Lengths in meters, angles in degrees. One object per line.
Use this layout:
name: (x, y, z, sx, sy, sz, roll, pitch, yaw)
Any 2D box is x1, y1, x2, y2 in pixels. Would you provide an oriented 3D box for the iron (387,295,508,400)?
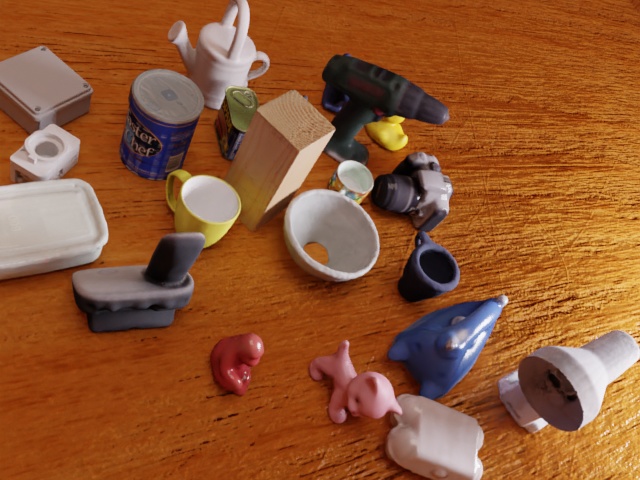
iron: (0.232, 0.142, 0.915, 0.259, 0.141, 0.118, -29, 75, -39)

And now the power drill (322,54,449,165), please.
power drill: (0.092, -0.226, 1.049, 0.230, 0.208, 0.076, 32, 49, -5)

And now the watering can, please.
watering can: (-0.170, -0.328, 0.987, 0.173, 0.193, 0.101, -18, 68, -36)

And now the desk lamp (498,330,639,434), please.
desk lamp: (0.377, 0.219, 0.893, 0.204, 0.213, 0.118, -17, 68, -36)

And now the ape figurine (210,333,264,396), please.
ape figurine: (-0.103, 0.154, 0.759, 0.078, 0.092, 0.076, -33, 77, -40)

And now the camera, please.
camera: (0.170, -0.104, 1.078, 0.137, 0.100, 0.143, 6, 56, -25)

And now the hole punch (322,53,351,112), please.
hole punch: (0.068, -0.313, 1.174, 0.101, 0.091, 0.108, 21, 51, -14)

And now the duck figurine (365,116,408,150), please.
duck figurine: (0.148, -0.244, 1.173, 0.078, 0.086, 0.104, -28, 74, -39)

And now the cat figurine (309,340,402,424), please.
cat figurine: (0.053, 0.199, 0.795, 0.067, 0.117, 0.127, -15, 67, -35)

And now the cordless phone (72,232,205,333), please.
cordless phone: (-0.224, 0.036, 0.713, 0.148, 0.185, 0.094, -6, 61, -31)

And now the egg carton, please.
egg carton: (0.166, 0.291, 0.824, 0.150, 0.069, 0.107, 24, 50, -12)

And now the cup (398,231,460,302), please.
cup: (0.170, 0.053, 0.974, 0.092, 0.095, 0.117, 0, 59, -28)

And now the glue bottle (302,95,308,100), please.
glue bottle: (-0.056, -0.179, 0.960, 0.078, 0.173, 0.037, -26, 73, -38)

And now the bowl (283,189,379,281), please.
bowl: (0.009, 0.003, 0.934, 0.168, 0.074, 0.167, 14, 53, -19)
